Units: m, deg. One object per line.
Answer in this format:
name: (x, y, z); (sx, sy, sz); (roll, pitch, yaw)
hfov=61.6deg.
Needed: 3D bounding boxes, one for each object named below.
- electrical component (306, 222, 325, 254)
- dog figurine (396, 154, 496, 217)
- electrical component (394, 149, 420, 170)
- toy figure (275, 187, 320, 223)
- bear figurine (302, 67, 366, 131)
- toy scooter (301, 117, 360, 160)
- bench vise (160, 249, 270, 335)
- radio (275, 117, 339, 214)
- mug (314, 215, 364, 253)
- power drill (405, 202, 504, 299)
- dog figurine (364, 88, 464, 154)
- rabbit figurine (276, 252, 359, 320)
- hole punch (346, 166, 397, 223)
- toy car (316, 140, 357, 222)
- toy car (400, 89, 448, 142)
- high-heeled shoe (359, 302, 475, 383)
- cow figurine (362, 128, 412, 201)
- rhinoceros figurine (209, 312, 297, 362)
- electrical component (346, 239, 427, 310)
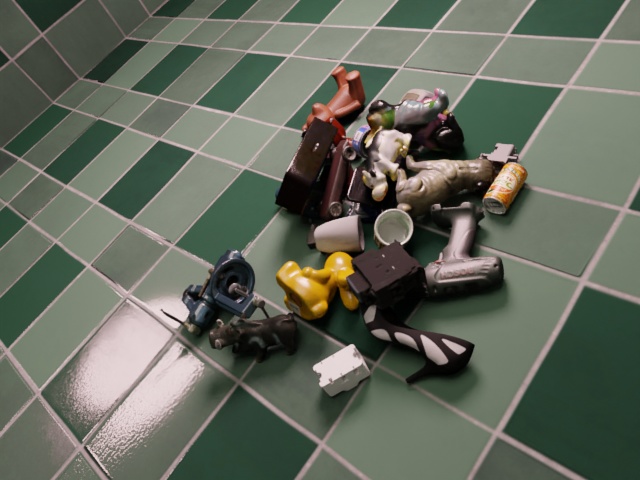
electrical component: (-0.003, -0.004, 1.296); (0.063, 0.021, 0.094); (-12, 49, 20)
dog figurine: (0.274, -0.113, 1.167); (0.191, 0.121, 0.172); (2, 55, 29)
electrical component: (0.178, -0.199, 1.304); (0.119, 0.047, 0.075); (-9, 23, -43)
toy figure: (-0.054, -0.095, 1.381); (0.155, 0.058, 0.064); (30, 109, 41)
bear figurine: (0.030, -0.387, 1.537); (0.196, 0.131, 0.120); (-34, 37, -9)
toy scooter: (0.017, -0.271, 1.436); (0.184, 0.135, 0.075); (5, 57, 33)
bench vise: (-0.216, 0.132, 1.229); (0.241, 0.128, 0.223); (17, 61, 46)
radio: (-0.033, -0.181, 1.318); (0.073, 0.131, 0.229); (25, 51, -2)
mug: (0.043, -0.016, 1.232); (0.107, 0.080, 0.110); (-8, 32, 11)
power drill: (0.252, 0.023, 1.092); (0.232, 0.085, 0.207); (-5, 46, 26)
dog figurine: (0.216, -0.267, 1.298); (0.219, 0.191, 0.108); (-23, 20, 15)
rabbit figurine: (0.015, 0.084, 1.149); (0.173, 0.121, 0.163); (-36, 33, -31)
hole punch: (0.124, -0.099, 1.277); (0.116, 0.092, 0.142); (16, 55, 6)
toy car: (0.043, -0.141, 1.297); (0.089, 0.053, 0.202); (-169, 94, -70)
toy car: (0.246, -0.333, 1.386); (0.161, 0.102, 0.109); (-46, 45, -16)
high-heeled shoe: (0.173, 0.151, 1.009); (0.145, 0.086, 0.249); (-39, 58, 16)
cow figurine: (0.136, -0.174, 1.220); (0.098, 0.068, 0.167); (24, 75, 10)
rhinoceros figurine: (-0.139, 0.201, 1.132); (0.190, 0.112, 0.073); (-10, 50, 11)
electrical component: (0.122, 0.069, 1.038); (0.134, 0.058, 0.115); (-28, 36, -9)
